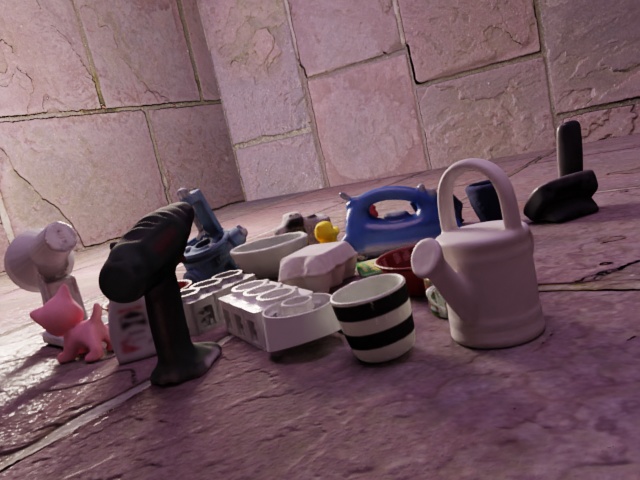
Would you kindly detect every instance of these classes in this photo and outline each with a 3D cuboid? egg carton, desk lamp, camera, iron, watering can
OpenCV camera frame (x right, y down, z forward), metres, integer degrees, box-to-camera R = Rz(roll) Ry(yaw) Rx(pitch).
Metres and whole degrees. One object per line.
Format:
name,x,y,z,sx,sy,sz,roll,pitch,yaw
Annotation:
egg carton,-0.002,0.049,1.013,0.107,0.069,0.151,-7,10,30
desk lamp,-0.476,0.075,1.048,0.202,0.213,0.118,-3,13,45
camera,-0.049,-0.026,1.440,0.143,0.101,0.136,-14,9,-10
iron,0.163,-0.050,1.167,0.257,0.141,0.119,-10,9,15
watering can,0.171,0.011,0.610,0.100,0.194,0.173,-7,11,32

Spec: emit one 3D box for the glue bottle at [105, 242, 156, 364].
glue bottle,-0.275,0.087,0.824,0.078,0.173,0.037,-15,10,-16

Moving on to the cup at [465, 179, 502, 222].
cup,0.367,-0.079,1.216,0.091,0.095,0.118,-4,13,44

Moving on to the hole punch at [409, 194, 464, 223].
hole punch,0.264,-0.068,1.298,0.108,0.091,0.101,-8,10,26

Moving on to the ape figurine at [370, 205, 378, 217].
ape figurine,0.119,-0.043,1.343,0.076,0.092,0.078,-10,9,16

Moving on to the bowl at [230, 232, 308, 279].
bowl,-0.099,0.039,1.195,0.167,0.075,0.167,-12,9,2

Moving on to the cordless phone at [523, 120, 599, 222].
cordless phone,0.468,-0.135,1.130,0.148,0.185,0.094,-16,10,-23

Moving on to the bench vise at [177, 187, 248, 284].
bench vise,-0.248,-0.015,1.271,0.121,0.220,0.208,-10,9,14

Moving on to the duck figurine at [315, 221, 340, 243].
duck figurine,0.011,0.004,1.219,0.077,0.086,0.105,-4,12,42

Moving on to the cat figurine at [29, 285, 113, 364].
cat figurine,-0.386,0.128,0.898,0.127,0.118,0.067,-8,10,24

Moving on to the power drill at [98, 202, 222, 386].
power drill,-0.193,0.065,0.733,0.075,0.208,0.230,-11,9,9
